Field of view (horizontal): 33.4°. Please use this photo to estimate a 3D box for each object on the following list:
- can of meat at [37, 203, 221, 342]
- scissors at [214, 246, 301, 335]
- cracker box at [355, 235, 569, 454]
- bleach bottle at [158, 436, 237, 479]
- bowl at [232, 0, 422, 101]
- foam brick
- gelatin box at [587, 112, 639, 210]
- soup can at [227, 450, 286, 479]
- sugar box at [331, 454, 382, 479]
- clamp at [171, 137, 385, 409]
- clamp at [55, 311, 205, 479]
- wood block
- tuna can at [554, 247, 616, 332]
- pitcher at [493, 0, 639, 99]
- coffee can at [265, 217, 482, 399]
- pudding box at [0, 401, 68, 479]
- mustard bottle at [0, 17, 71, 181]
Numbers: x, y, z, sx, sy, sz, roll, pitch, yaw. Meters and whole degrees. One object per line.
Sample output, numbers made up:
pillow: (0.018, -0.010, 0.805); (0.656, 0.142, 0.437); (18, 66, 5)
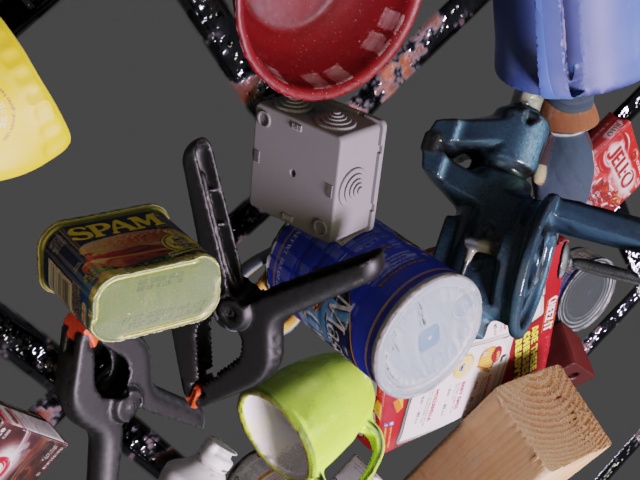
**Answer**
can of meat: (-0.130, 0.023, 0.730); (0.101, 0.084, 0.057); (-13, 123, -34)
scissors: (-0.006, 0.001, 0.869); (0.201, 0.016, 0.096); (-48, 137, -6)
cracker box: (0.121, 0.084, 0.985); (0.213, 0.072, 0.164); (-19, 127, -32)
bleach bottle: (-0.156, 0.270, 0.876); (0.251, 0.068, 0.102); (-55, 137, -1)
bowl: (-0.003, -0.180, 0.731); (0.161, 0.055, 0.162); (-20, 127, -30)
foam brick: (0.232, 0.129, 1.096); (0.078, 0.051, 0.052); (-33, 140, 23)
gelatin box: (0.282, -0.070, 1.053); (0.073, 0.030, 0.089); (-43, 136, -11)
soup can: (-0.030, 0.236, 0.930); (0.068, 0.102, 0.068); (-20, 127, -30)
sugar box: (0.003, 0.302, 1.038); (0.176, 0.048, 0.093); (-44, 135, -8)
clamp: (-0.049, 0.047, 0.784); (0.036, 0.165, 0.210); (-37, 150, -56)
clamp: (-0.157, 0.130, 0.799); (0.120, 0.039, 0.171); (-55, 137, -29)
wood block: (0.172, 0.218, 1.034); (0.090, 0.091, 0.206); (-13, 151, -35)
tuna can: (0.267, 0.051, 1.112); (0.086, 0.034, 0.086); (-20, 127, -30)
pitcher: (0.186, -0.233, 0.799); (0.145, 0.149, 0.243); (-23, 126, -13)
coffee can: (0.039, 0.041, 0.815); (0.102, 0.140, 0.103); (-22, 129, -30)
pudding box: (-0.243, 0.165, 0.739); (0.113, 0.039, 0.090); (-50, 156, -5)
mustard bottle: (-0.246, -0.047, 0.607); (0.191, 0.058, 0.096); (-35, 118, -17)
